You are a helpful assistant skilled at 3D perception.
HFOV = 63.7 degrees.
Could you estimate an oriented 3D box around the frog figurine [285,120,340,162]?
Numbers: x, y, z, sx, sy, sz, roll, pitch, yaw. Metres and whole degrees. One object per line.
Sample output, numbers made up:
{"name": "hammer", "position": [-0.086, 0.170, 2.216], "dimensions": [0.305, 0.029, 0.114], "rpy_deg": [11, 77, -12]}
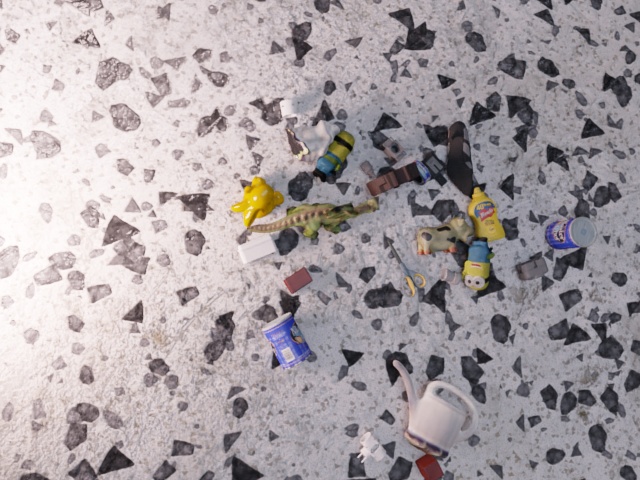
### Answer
{"name": "frog figurine", "position": [-0.018, -0.328, 1.674], "dimensions": [0.161, 0.120, 0.139], "rpy_deg": [-28, 47, -28]}

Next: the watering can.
{"name": "watering can", "position": [0.337, 0.541, 1.622], "dimensions": [0.347, 0.226, 0.103], "rpy_deg": [30, -11, -6]}

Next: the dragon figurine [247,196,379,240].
{"name": "dragon figurine", "position": [0.005, -0.078, 1.557], "dimensions": [0.413, 0.123, 0.240], "rpy_deg": [-13, -6, -31]}
